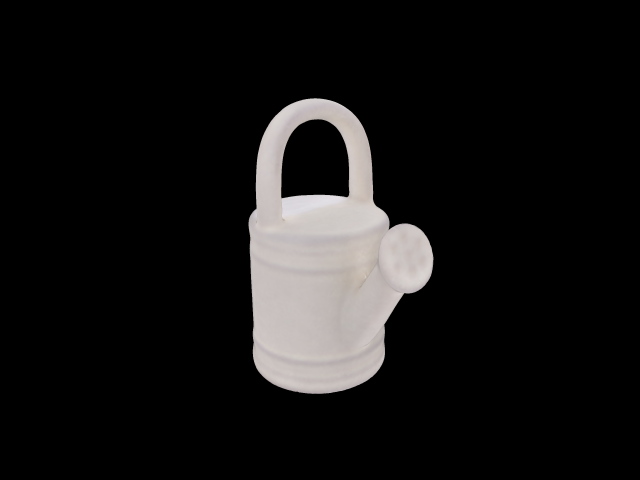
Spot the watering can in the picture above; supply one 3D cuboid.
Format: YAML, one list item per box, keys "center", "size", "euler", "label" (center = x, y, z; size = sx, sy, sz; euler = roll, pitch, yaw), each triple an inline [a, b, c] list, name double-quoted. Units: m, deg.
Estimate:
- center: [0.005, 0.001, 0.401]
  size: [0.172, 0.194, 0.101]
  euler: [12, 24, 30]
  label: "watering can"
